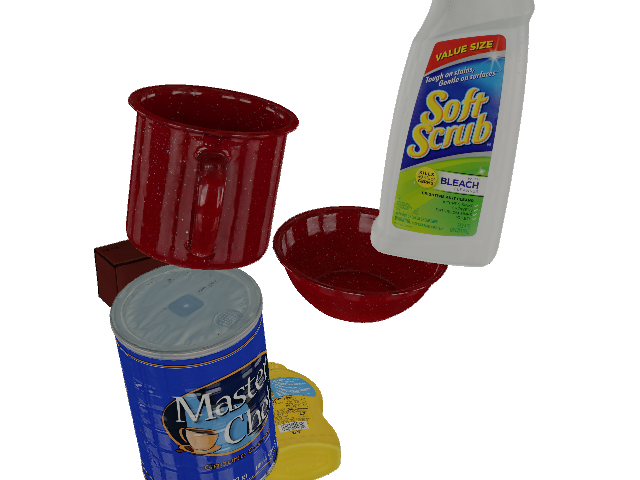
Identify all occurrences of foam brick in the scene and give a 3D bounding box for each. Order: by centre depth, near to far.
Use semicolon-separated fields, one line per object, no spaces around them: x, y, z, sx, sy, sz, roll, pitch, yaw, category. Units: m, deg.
-0.169;0.029;1.017;0.078;0.051;0.053;-15;25;-30;foam brick

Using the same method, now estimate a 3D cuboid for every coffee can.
-0.086;0.100;0.752;0.103;0.140;0.103;-3;33;2;coffee can

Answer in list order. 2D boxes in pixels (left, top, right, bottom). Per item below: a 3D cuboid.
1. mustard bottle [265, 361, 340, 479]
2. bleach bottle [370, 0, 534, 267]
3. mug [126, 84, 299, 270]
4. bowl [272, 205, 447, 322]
-0.042;0.201;1.247;0.096;0.058;0.192;-8;29;-9;mustard bottle
0.096;-0.108;0.778;0.103;0.251;0.068;9;26;13;bleach bottle
-0.062;-0.030;0.582;0.093;0.081;0.117;5;21;-12;mug
0.035;0.028;0.987;0.162;0.055;0.162;4;30;-2;bowl
